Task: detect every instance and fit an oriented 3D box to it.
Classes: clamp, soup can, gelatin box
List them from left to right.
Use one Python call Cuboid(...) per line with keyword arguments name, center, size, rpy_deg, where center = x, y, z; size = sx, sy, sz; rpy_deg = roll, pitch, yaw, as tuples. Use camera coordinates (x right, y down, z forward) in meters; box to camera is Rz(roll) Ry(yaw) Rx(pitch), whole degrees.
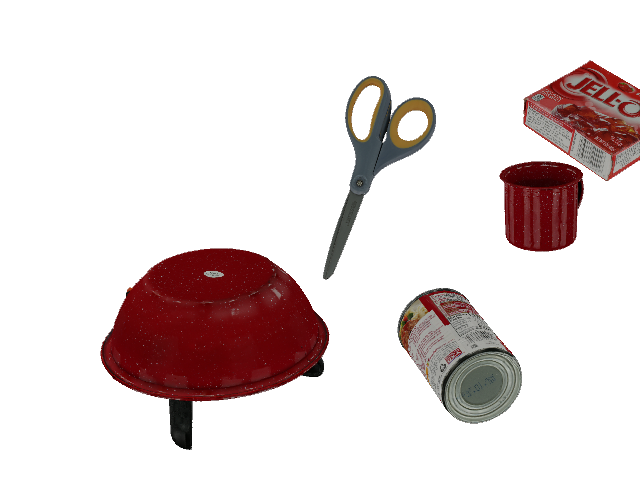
Cuboid(name="clamp", center=(-0.110, 0.101, 1.006), size=(0.164, 0.036, 0.210), rpy_deg=(-19, 39, -30))
Cuboid(name="soup can", center=(0.111, 0.091, 0.855), size=(0.068, 0.068, 0.102), rpy_deg=(0, 25, -17))
Cuboid(name="gelatin box", center=(0.208, -0.092, 0.799), size=(0.073, 0.030, 0.089), rpy_deg=(-30, 51, -24))

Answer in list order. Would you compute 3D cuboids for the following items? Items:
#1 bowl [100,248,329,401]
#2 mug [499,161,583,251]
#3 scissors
Cuboid(name="bowl", center=(-0.075, 0.048, 0.747), size=(0.162, 0.055, 0.162), rpy_deg=(-2, 23, 1))
Cuboid(name="mug", center=(0.263, -0.042, 1.238), size=(0.117, 0.081, 0.093), rpy_deg=(-22, 28, -36))
Cuboid(name="scissors", center=(0.058, -0.059, 1.011), size=(0.096, 0.202, 0.016), rpy_deg=(3, -12, 8))
